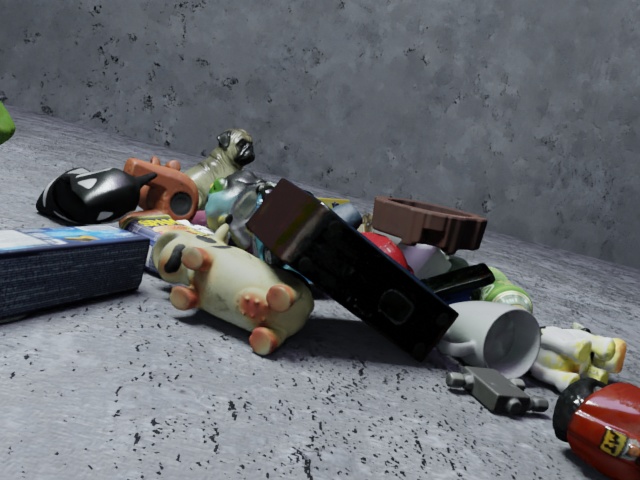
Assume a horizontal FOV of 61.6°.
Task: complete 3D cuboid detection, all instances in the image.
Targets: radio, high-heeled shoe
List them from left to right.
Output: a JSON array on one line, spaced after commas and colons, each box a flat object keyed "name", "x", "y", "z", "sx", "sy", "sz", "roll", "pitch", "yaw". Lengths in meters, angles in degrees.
[{"name": "high-heeled shoe", "x": -0.321, "y": -0.044, "z": 0.695, "sx": 0.249, "sy": 0.086, "sz": 0.145, "roll": -13, "pitch": 17, "yaw": 26}, {"name": "radio", "x": 0.037, "y": 0.035, "z": 0.585, "sx": 0.229, "sy": 0.073, "sz": 0.131, "roll": 37, "pitch": 1, "yaw": -27}]

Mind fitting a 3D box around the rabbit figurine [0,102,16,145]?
[{"name": "rabbit figurine", "x": -0.356, "y": -0.037, "z": 0.479, "sx": 0.159, "sy": 0.170, "sz": 0.121, "roll": -26, "pitch": -7, "yaw": 19}]

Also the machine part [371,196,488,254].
[{"name": "machine part", "x": 0.169, "y": -0.026, "z": 0.847, "sx": 0.179, "sy": 0.056, "sz": 0.179, "roll": 10, "pitch": 11, "yaw": -2}]

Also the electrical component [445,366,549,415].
[{"name": "electrical component", "x": 0.173, "y": 0.149, "z": 0.530, "sx": 0.094, "sy": 0.021, "sz": 0.063, "roll": 12, "pitch": 11, "yaw": -20}]

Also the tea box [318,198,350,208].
[{"name": "tea box", "x": -0.005, "y": -0.040, "z": 1.091, "sx": 0.098, "sy": 0.068, "sz": 0.169, "roll": -16, "pitch": -4, "yaw": 24}]

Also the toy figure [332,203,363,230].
[{"name": "toy figure", "x": -0.002, "y": -0.004, "z": 0.882, "sx": 0.058, "sy": 0.154, "sz": 0.064, "roll": 54, "pitch": -7, "yaw": 16}]

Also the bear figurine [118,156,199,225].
[{"name": "bear figurine", "x": -0.281, "y": -0.080, "z": 0.873, "sx": 0.132, "sy": 0.120, "sz": 0.196, "roll": 2, "pitch": 14, "yaw": -40}]

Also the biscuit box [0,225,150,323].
[{"name": "biscuit box", "x": -0.245, "y": 0.025, "z": 0.489, "sx": 0.059, "sy": 0.062, "sz": 0.202, "roll": 18, "pitch": 10, "yaw": 20}]

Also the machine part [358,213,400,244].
[{"name": "machine part", "x": 0.162, "y": 0.004, "z": 1.123, "sx": 0.243, "sy": 0.079, "sz": 0.079, "roll": 17, "pitch": 8, "yaw": -20}]

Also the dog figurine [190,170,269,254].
[{"name": "dog figurine", "x": -0.151, "y": -0.051, "z": 0.880, "sx": 0.219, "sy": 0.108, "sz": 0.191, "roll": 20, "pitch": -15, "yaw": 41}]

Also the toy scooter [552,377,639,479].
[{"name": "toy scooter", "x": 0.291, "y": 0.172, "z": 0.435, "sx": 0.184, "sy": 0.075, "sz": 0.135, "roll": 15, "pitch": 9, "yaw": -28}]

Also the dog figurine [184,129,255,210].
[{"name": "dog figurine", "x": -0.222, "y": -0.131, "z": 1.035, "sx": 0.121, "sy": 0.190, "sz": 0.172, "roll": 22, "pitch": 14, "yaw": 37}]

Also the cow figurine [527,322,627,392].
[{"name": "cow figurine", "x": 0.309, "y": 0.141, "z": 0.667, "sx": 0.167, "sy": 0.068, "sz": 0.098, "roll": 8, "pitch": 6, "yaw": -41}]

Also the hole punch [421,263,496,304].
[{"name": "hole punch", "x": 0.188, "y": 0.092, "z": 0.746, "sx": 0.116, "sy": 0.092, "sz": 0.142, "roll": -13, "pitch": 7, "yaw": 12}]

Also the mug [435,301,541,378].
[{"name": "mug", "x": 0.178, "y": 0.112, "z": 0.624, "sx": 0.109, "sy": 0.080, "sz": 0.107, "roll": -13, "pitch": 9, "yaw": -19}]

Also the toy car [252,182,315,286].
[{"name": "toy car", "x": -0.053, "y": 0.003, "z": 0.759, "sx": 0.109, "sy": 0.162, "sz": 0.103, "roll": 0, "pitch": -28, "yaw": -38}]

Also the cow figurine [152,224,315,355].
[{"name": "cow figurine", "x": -0.095, "y": 0.039, "z": 0.568, "sx": 0.195, "sy": 0.085, "sz": 0.127, "roll": 22, "pitch": 9, "yaw": 21}]
